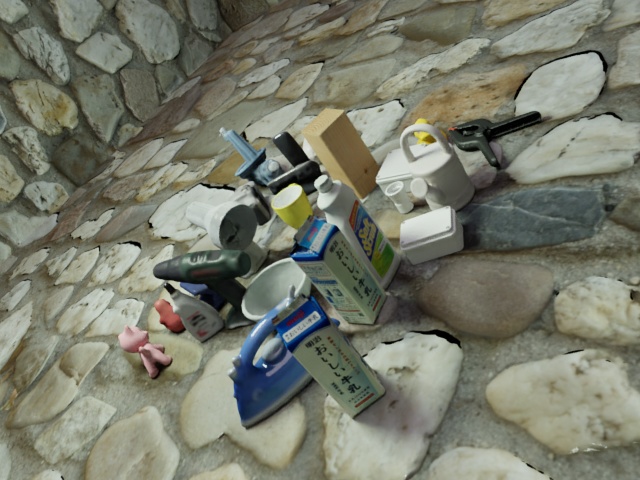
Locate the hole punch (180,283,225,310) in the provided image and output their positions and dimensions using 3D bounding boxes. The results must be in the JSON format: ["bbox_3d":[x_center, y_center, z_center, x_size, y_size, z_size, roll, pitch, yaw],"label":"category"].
[{"bbox_3d":[-0.278,0.112,1.415,0.101,0.091,0.108,-48,33,-18],"label":"hole punch"}]

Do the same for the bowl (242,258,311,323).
[{"bbox_3d":[-0.080,0.122,1.223,0.167,0.075,0.167,-25,33,19],"label":"bowl"}]

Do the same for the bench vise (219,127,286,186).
[{"bbox_3d":[-0.189,-0.247,1.672,0.206,0.220,0.121,-4,44,42],"label":"bench vise"}]

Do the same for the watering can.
[{"bbox_3d":[0.230,-0.149,1.154,0.100,0.195,0.173,-24,34,21],"label":"watering can"}]

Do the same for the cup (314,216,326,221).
[{"bbox_3d":[0.012,0.005,1.266,0.091,0.095,0.117,-30,32,12],"label":"cup"}]

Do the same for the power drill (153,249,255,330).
[{"bbox_3d":[-0.228,0.103,1.264,0.229,0.209,0.075,-18,36,28],"label":"power drill"}]

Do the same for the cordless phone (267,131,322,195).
[{"bbox_3d":[-0.094,-0.204,1.555,0.147,0.185,0.094,-28,33,14],"label":"cordless phone"}]

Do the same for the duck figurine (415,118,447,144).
[{"bbox_3d":[0.255,-0.253,1.370,0.077,0.086,0.104,-25,34,19],"label":"duck figurine"}]

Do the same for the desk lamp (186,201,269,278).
[{"bbox_3d":[-0.223,-0.008,1.400,0.202,0.214,0.118,7,52,49],"label":"desk lamp"}]

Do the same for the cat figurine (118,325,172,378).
[{"bbox_3d":[-0.425,0.251,1.354,0.067,0.118,0.127,-46,33,-15],"label":"cat figurine"}]

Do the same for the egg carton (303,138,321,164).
[{"bbox_3d":[0.007,-0.288,1.677,0.107,0.070,0.150,-23,34,22],"label":"egg carton"}]

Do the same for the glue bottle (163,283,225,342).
[{"bbox_3d":[-0.295,0.156,1.296,0.078,0.173,0.037,-37,32,0],"label":"glue bottle"}]

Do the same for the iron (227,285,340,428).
[{"bbox_3d":[-0.089,0.209,1.053,0.258,0.142,0.118,-48,33,-16],"label":"iron"}]

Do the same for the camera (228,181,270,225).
[{"bbox_3d":[-0.225,-0.090,1.618,0.137,0.101,0.143,-33,32,7],"label":"camera"}]

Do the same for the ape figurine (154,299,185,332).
[{"bbox_3d":[-0.371,0.180,1.418,0.077,0.092,0.076,-31,32,10],"label":"ape figurine"}]
